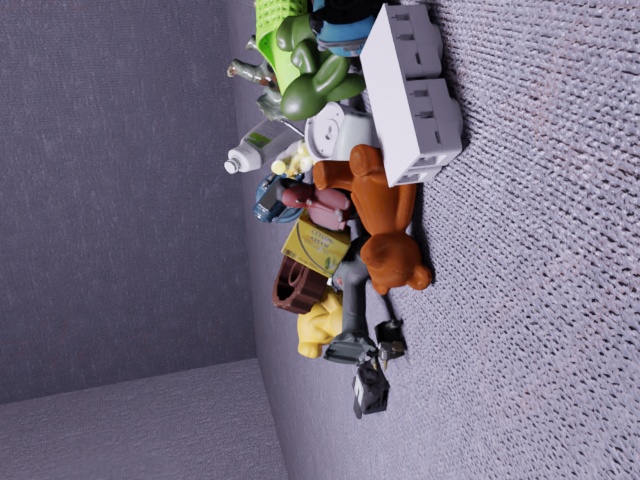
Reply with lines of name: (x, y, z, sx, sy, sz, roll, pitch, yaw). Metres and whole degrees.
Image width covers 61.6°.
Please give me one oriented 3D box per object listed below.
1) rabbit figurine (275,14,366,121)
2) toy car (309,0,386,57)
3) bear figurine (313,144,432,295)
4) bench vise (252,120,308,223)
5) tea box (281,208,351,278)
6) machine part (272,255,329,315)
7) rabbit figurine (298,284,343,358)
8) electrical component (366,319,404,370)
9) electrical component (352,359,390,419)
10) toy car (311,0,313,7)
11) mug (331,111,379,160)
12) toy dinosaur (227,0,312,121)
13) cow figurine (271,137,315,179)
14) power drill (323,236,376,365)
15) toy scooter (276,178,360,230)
rabbit figurine: (0.001, -0.272, 0.890, 0.159, 0.121, 0.170, 12, 79, 35)
toy car: (0.042, -0.321, 0.770, 0.102, 0.109, 0.161, 68, -163, -66)
bear figurine: (0.076, -0.021, 0.743, 0.120, 0.132, 0.195, -8, 83, 52)
bench vise: (-0.068, -0.128, 1.233, 0.240, 0.129, 0.223, 67, -133, -81)
tea box: (-0.002, -0.003, 0.931, 0.068, 0.098, 0.170, -61, 4, 13)
machine part: (-0.034, 0.069, 1.101, 0.179, 0.056, 0.179, -50, 27, 37)
rabbit figurine: (0.036, 0.166, 1.117, 0.173, 0.122, 0.162, -3, 85, 63)
electrical component: (0.108, 0.175, 0.894, 0.102, 0.045, 0.078, 132, 127, -73)
electrical component: (0.093, 0.291, 1.020, 0.075, 0.048, 0.119, -115, 21, -53)
toy car: (0.006, -0.446, 0.934, 0.089, 0.053, 0.202, -159, 63, -63)
mug: (0.064, -0.149, 0.852, 0.109, 0.081, 0.107, -52, -27, -61)
toy dinosaur: (-0.066, -0.398, 1.129, 0.404, 0.192, 0.131, -46, 15, 56)
cow figurine: (-0.013, -0.177, 1.053, 0.068, 0.167, 0.098, 50, -153, -22)
power drill: (0.056, 0.110, 0.948, 0.232, 0.086, 0.207, 116, 169, -58)
toy scooter: (0.031, -0.060, 0.862, 0.135, 0.184, 0.075, 33, 118, 46)
